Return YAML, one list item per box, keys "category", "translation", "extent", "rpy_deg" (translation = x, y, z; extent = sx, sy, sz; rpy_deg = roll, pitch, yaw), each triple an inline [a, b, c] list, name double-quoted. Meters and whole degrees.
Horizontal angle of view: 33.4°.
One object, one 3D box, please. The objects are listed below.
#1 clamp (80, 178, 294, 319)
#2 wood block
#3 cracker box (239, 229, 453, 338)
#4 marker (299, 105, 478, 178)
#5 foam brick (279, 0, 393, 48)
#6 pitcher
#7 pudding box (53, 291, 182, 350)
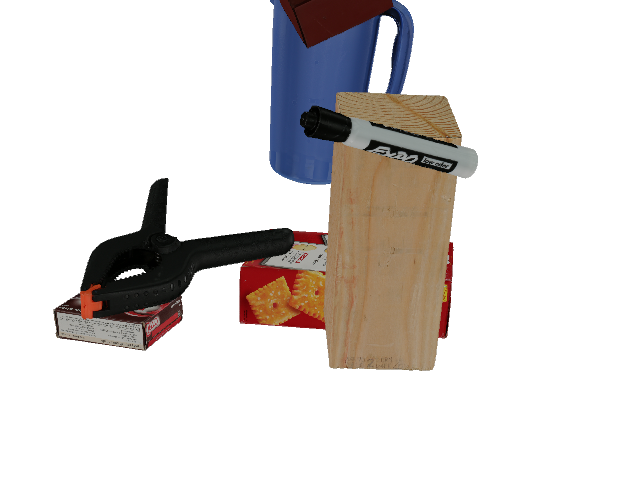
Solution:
- category: "clamp"
  translation: [-0.149, 0.007, 0.974]
  extent: [0.165, 0.036, 0.209]
  rpy_deg: [26, 38, 31]
- category: "wood block"
  translation: [0.054, -0.006, 0.859]
  extent: [0.090, 0.206, 0.091]
  rpy_deg: [2, 28, -3]
- category: "cracker box"
  translation: [0.033, 0.045, 1.143]
  extent: [0.214, 0.072, 0.164]
  rpy_deg: [4, 14, 7]
- category: "marker"
  translation: [0.042, -0.058, 0.635]
  extent: [0.120, 0.020, 0.020]
  rpy_deg: [12, -6, -30]
- category: "foam brick"
  translation: [0.008, -0.194, 0.812]
  extent: [0.078, 0.053, 0.051]
  rpy_deg: [-27, -31, -2]
- category: "pitcher"
  translation: [0.010, -0.194, 1.288]
  extent: [0.144, 0.243, 0.149]
  rpy_deg: [-8, 29, -26]
- category: "pudding box"
  translation: [-0.221, 0.082, 1.171]
  extent: [0.114, 0.039, 0.090]
  rpy_deg: [4, 18, 19]
